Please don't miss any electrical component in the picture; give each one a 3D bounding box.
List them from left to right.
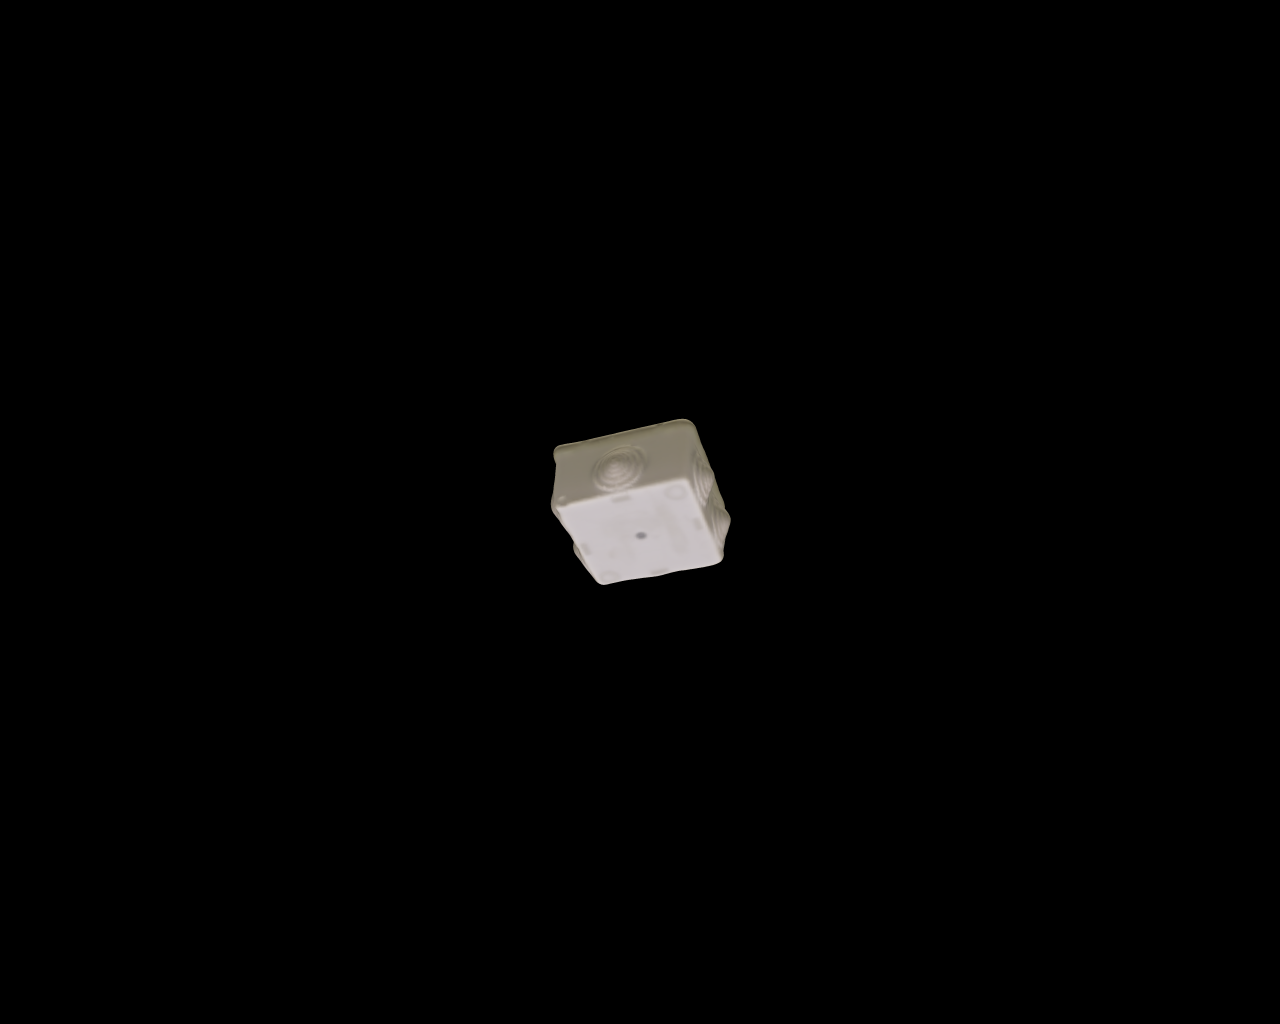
[{"bbox_3d":[0.001,-0.003,0.650,0.100,0.048,0.099,-11,-43,12],"label":"electrical component"}]
